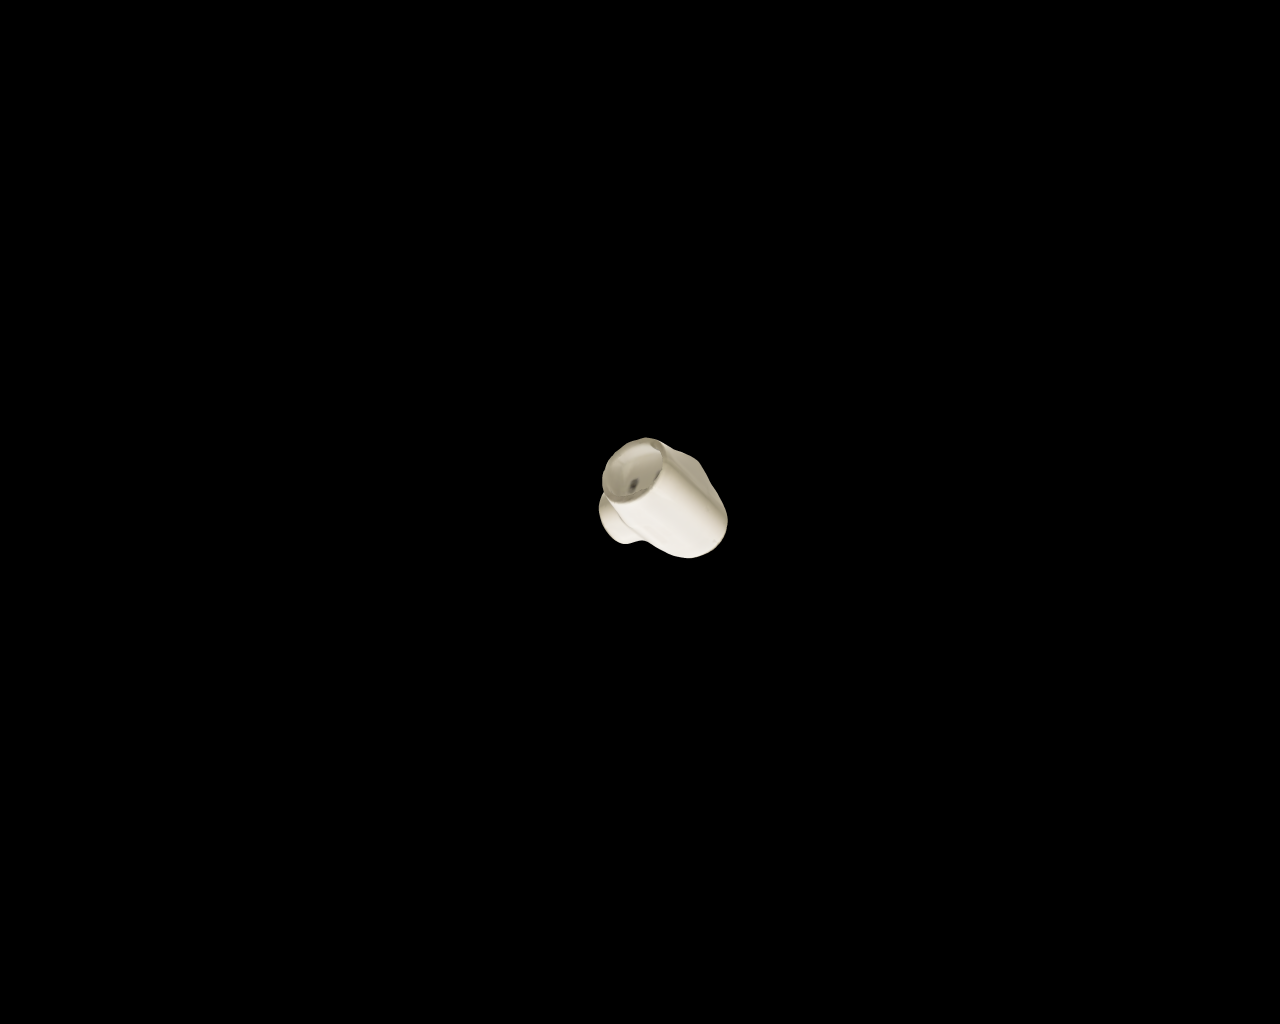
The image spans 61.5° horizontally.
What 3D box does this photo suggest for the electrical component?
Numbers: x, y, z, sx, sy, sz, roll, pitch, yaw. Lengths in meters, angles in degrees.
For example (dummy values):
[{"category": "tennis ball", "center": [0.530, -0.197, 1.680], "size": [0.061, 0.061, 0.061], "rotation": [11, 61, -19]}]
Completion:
[{"category": "electrical component", "center": [0.001, -0.003, 0.650], "size": [0.079, 0.043, 0.077], "rotation": [-18, -35, 27]}]
